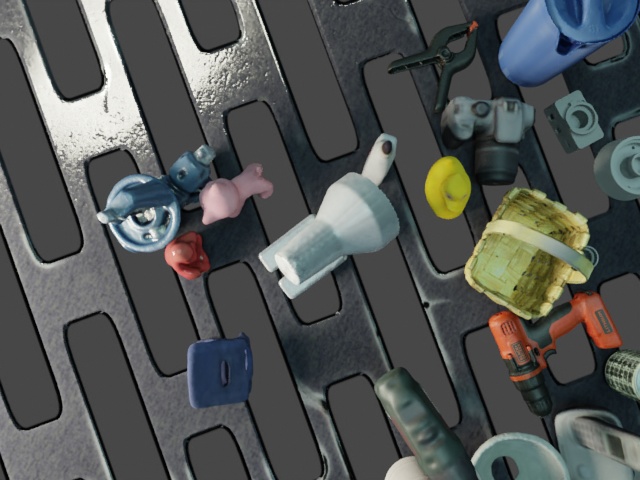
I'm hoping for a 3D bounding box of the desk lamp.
[{"bbox_3d":[0.008,0.003,0.872,0.203,0.213,0.118,-38,89,-2],"label":"desk lamp"}]

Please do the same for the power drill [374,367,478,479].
[{"bbox_3d":[0.161,0.290,0.867,0.075,0.208,0.230,-35,89,-2],"label":"power drill"}]

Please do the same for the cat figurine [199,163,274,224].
[{"bbox_3d":[-0.141,-0.078,0.919,0.128,0.117,0.067,-35,89,-2],"label":"cat figurine"}]

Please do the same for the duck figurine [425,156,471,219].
[{"bbox_3d":[0.218,-0.089,0.945,0.077,0.086,0.105,-1,88,-1],"label":"duck figurine"}]

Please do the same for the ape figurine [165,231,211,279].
[{"bbox_3d":[-0.217,0.023,0.926,0.076,0.092,0.078,17,87,0],"label":"ape figurine"}]

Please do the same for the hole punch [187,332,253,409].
[{"bbox_3d":[-0.158,0.209,0.921,0.101,0.091,0.109,-3,88,-1],"label":"hole punch"}]

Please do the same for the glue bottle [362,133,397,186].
[{"bbox_3d":[0.097,-0.134,0.900,0.037,0.173,0.078,19,87,0],"label":"glue bottle"}]

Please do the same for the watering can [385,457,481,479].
[{"bbox_3d":[0.163,0.404,0.870,0.101,0.194,0.173,32,87,0],"label":"watering can"}]

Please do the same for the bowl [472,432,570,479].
[{"bbox_3d":[0.312,0.390,0.934,0.167,0.074,0.167,0,88,-1],"label":"bowl"}]

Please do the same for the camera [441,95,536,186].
[{"bbox_3d":[0.278,-0.162,0.942,0.143,0.100,0.137,3,88,-1],"label":"camera"}]

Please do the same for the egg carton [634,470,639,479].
[{"bbox_3d":[0.573,0.399,0.943,0.150,0.069,0.107,-34,89,-2],"label":"egg carton"}]

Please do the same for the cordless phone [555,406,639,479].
[{"bbox_3d":[0.448,0.342,0.884,0.094,0.185,0.148,-14,88,-2],"label":"cordless phone"}]

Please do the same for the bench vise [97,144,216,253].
[{"bbox_3d":[-0.255,-0.074,0.865,0.121,0.219,0.207,27,87,0],"label":"bench vise"}]
